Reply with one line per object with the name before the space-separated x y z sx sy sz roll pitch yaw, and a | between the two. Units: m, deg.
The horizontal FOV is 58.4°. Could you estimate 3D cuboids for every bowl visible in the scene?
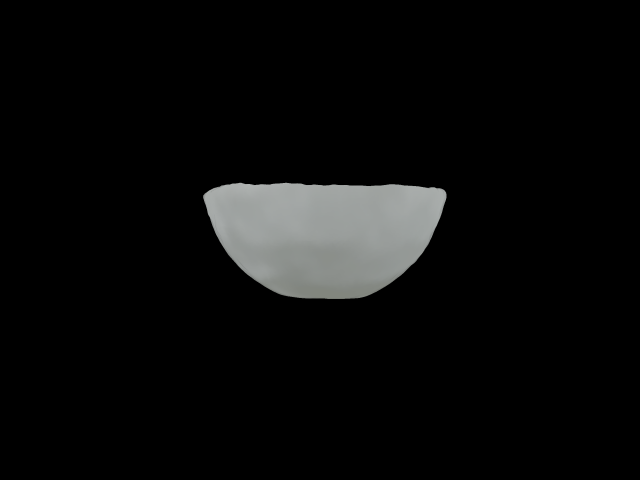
bowl | 0.004 0.001 0.400 0.167 0.075 0.167 0 2 0
